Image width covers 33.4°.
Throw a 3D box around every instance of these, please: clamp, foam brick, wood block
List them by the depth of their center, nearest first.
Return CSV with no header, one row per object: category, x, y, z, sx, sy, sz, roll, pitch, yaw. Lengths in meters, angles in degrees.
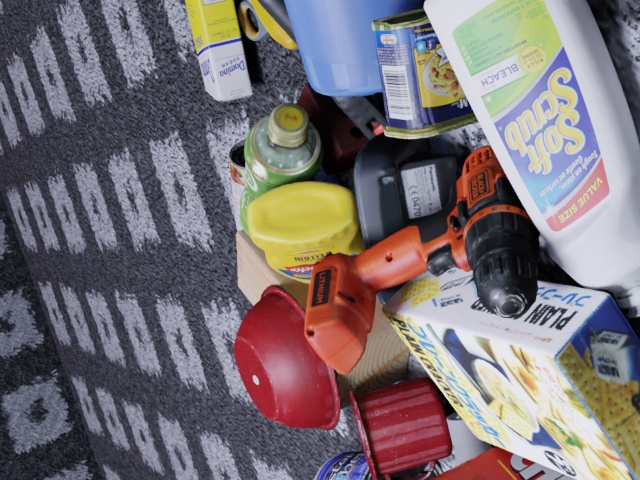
clamp,0.007,-0.161,0.937,0.039,0.120,0.171,-41,71,25
foam brick,0.018,-0.109,0.999,0.078,0.052,0.051,62,155,13
wood block,0.000,0.068,1.131,0.206,0.090,0.090,48,149,38

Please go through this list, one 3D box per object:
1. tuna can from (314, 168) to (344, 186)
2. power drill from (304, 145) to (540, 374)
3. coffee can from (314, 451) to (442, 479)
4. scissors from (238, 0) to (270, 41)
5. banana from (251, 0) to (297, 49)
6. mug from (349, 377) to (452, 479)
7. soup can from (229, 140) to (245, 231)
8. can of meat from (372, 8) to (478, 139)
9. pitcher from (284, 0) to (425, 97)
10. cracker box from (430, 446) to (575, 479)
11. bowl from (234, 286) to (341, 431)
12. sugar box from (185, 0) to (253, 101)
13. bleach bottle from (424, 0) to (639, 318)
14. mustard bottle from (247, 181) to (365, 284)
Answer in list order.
tuna can,-0.006,-0.045,1.122,0.086,0.033,0.086,45,146,42
power drill,0.077,0.025,0.787,0.057,0.188,0.184,48,-154,-23
coffee can,0.062,0.278,1.155,0.103,0.102,0.140,67,155,4
scissors,-0.040,-0.209,1.085,0.202,0.016,0.096,56,154,27
banana,-0.059,-0.270,1.031,0.070,0.037,0.198,140,114,-80
mug,0.082,0.193,1.048,0.093,0.081,0.117,-113,9,-68
soup can,-0.064,-0.055,1.193,0.069,0.068,0.102,43,146,44
can of meat,0.091,-0.128,0.781,0.058,0.101,0.084,19,124,58
pitcher,0.019,-0.243,0.826,0.145,0.149,0.243,9,122,45
cracker box,0.144,0.256,0.838,0.164,0.213,0.072,47,146,39
bowl,-0.043,0.131,1.095,0.162,0.055,0.162,48,150,39
sugar box,-0.118,-0.245,1.165,0.093,0.048,0.176,-135,33,-67
bleach bottle,0.167,-0.068,0.704,0.103,0.068,0.251,-26,93,33
mustard bottle,-0.007,0.002,1.007,0.191,0.096,0.058,68,-167,-73
